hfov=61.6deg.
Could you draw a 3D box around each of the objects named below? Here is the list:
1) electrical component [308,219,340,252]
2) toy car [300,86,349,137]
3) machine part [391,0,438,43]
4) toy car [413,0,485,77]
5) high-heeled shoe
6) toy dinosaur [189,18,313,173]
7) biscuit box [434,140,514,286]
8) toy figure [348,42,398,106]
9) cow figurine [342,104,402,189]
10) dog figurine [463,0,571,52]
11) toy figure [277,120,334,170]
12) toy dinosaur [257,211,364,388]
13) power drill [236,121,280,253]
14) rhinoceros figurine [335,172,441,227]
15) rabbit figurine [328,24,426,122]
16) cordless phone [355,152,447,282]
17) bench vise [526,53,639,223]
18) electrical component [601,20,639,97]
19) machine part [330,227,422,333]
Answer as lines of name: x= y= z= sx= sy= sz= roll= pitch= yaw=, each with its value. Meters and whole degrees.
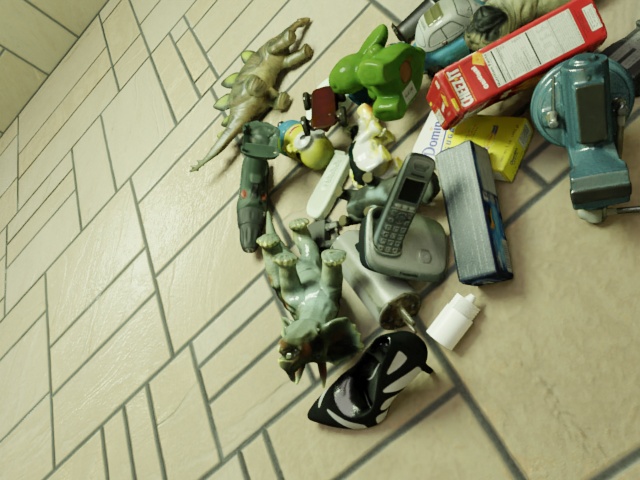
electrical component: x=-0.002 y=-0.003 z=1.005 sx=0.094 sy=0.021 sz=0.063 roll=-16 pitch=58 yaw=34
toy car: x=0.010 y=-0.249 z=1.041 sx=0.089 sy=0.053 sz=0.202 roll=-11 pitch=34 yaw=6
machine part: x=0.204 y=-0.449 z=1.061 sx=0.139 sy=0.039 sz=0.084 roll=-43 pitch=55 yaw=12
toy car: x=0.227 y=-0.374 z=0.954 sx=0.162 sy=0.102 sz=0.109 roll=-24 pitch=53 yaw=27
high-heeled shoe: x=0.050 y=0.204 z=0.763 sx=0.249 sy=0.145 sz=0.086 roll=-32 pitch=49 yaw=21
toy dinosaur: x=-0.159 y=-0.352 z=1.277 sx=0.199 sy=0.105 sz=0.471 roll=13 pitch=68 yaw=51
biscuit box: x=0.221 y=-0.036 z=0.773 sx=0.063 sy=0.059 sz=0.202 roll=-20 pitch=68 yaw=40
toy figure: x=0.119 y=-0.330 z=1.056 sx=0.064 sy=0.057 sz=0.154 roll=39 pitch=94 yaw=19
cow figurine: x=0.086 y=-0.171 z=0.993 sx=0.098 sy=0.068 sz=0.167 roll=-37 pitch=47 yaw=29
dog figurine: x=0.341 y=-0.362 z=0.850 sx=0.172 sy=0.121 sz=0.190 roll=28 pitch=102 yaw=14
toy figure: x=-0.038 y=-0.199 z=1.102 sx=0.180 sy=0.089 sz=0.082 roll=28 pitch=86 yaw=53
toy dinosaur: x=-0.028 y=0.083 z=0.901 sx=0.131 sy=0.192 sz=0.405 roll=-8 pitch=20 yaw=-8
power drill: x=-0.126 y=-0.116 z=1.079 sx=0.086 sy=0.207 sz=0.232 roll=2 pitch=51 yaw=-5
rhinoceros figurine: x=0.111 y=-0.069 z=0.891 sx=0.190 sy=0.112 sz=0.073 roll=-18 pitch=74 yaw=47
rabbit figurine: x=0.091 y=-0.309 z=0.964 sx=0.170 sy=0.121 sz=0.159 roll=15 pitch=68 yaw=41
cordless phone: x=0.142 y=-0.035 z=0.788 sx=0.184 sy=0.146 sz=0.089 roll=-68 pitch=26 yaw=23
bench vise: x=0.349 y=-0.147 z=0.703 sx=0.129 sy=0.223 sz=0.241 roll=-20 pitch=26 yaw=26
electrical component: x=0.426 y=-0.238 z=0.749 sx=0.119 sy=0.047 sz=0.075 roll=-39 pitch=47 yaw=16
machine part: x=0.085 y=0.060 z=0.859 sx=0.079 sy=0.079 sz=0.243 roll=-48 pitch=45 yaw=10
